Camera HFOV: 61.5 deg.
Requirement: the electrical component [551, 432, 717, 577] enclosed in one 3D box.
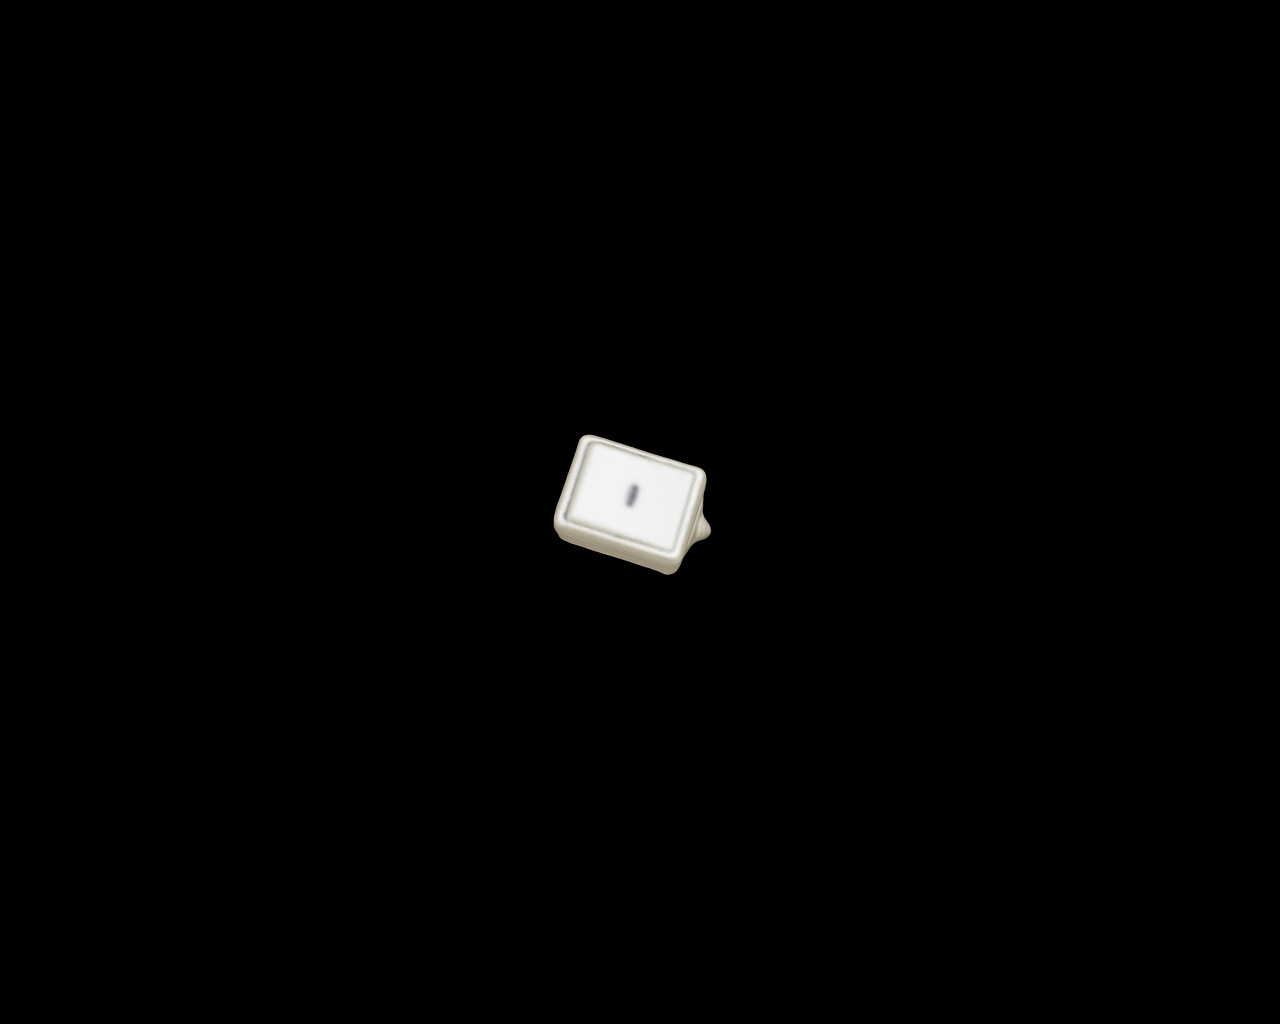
[{"bbox_3d":[0.001,-0.003,0.650,0.096,0.062,0.061,18,-11,4],"label":"electrical component"}]
